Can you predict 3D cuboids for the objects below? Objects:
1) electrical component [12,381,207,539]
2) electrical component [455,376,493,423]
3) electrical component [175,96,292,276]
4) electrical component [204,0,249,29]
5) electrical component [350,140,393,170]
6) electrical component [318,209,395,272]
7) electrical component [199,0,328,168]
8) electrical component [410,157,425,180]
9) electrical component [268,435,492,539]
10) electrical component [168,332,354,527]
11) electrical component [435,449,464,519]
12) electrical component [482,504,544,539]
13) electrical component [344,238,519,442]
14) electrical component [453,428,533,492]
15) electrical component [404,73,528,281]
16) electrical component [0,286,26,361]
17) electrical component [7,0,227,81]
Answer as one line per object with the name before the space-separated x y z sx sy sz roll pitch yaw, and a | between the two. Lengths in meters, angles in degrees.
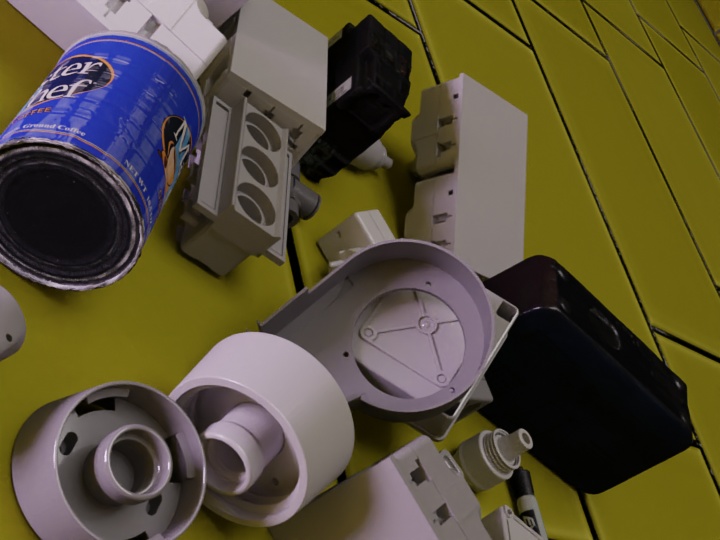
electrical component | -0.133 0.108 0.575 0.099 0.064 0.099 22 55 -35
electrical component | 0.055 0.079 0.866 0.083 0.047 0.075 13 49 -49
electrical component | -0.092 -0.059 0.782 0.079 0.063 0.121 35 35 -30
electrical component | -0.126 -0.227 0.855 0.057 0.113 0.078 45 31 -21
electrical component | 0.008 -0.109 1.005 0.061 0.035 0.035 22 43 -47
electrical component | 0.000 0.000 0.869 0.076 0.047 0.083 -13 71 -58
electrical component | -0.081 -0.156 0.885 0.089 0.061 0.150 30 34 -23
electrical component | 0.085 -0.096 1.093 0.062 0.048 0.048 52 29 -18
electrical component | 0.042 0.208 0.657 0.186 0.105 0.060 59 30 8
electrical component | -0.065 0.097 0.622 0.108 0.108 0.060 53 36 -3
electrical component | 0.031 0.160 0.740 0.058 0.057 0.078 55 30 1
electrical component | 0.104 0.224 0.782 0.062 0.061 0.096 41 24 -21
electrical component | 0.044 0.051 0.794 0.109 0.056 0.108 32 62 8
electrical component | 0.108 0.147 0.858 0.043 0.062 0.043 36 35 -30
electrical component | 0.103 -0.076 1.027 0.105 0.060 0.186 22 65 -43
electrical component | -0.220 0.023 0.535 0.079 0.043 0.077 53 30 -1
electrical component | -0.187 -0.194 0.727 0.186 0.105 0.060 42 72 -21
